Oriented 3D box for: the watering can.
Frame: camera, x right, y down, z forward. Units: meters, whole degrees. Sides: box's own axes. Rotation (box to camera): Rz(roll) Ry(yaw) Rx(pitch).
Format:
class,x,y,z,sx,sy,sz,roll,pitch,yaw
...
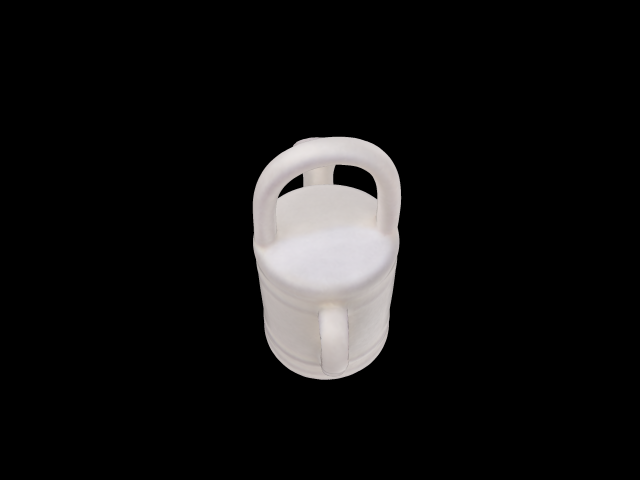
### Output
class,x,y,z,sx,sy,sz,roll,pitch,yaw
watering can,0.001,0.002,0.400,0.101,0.194,0.172,-21,52,-17
